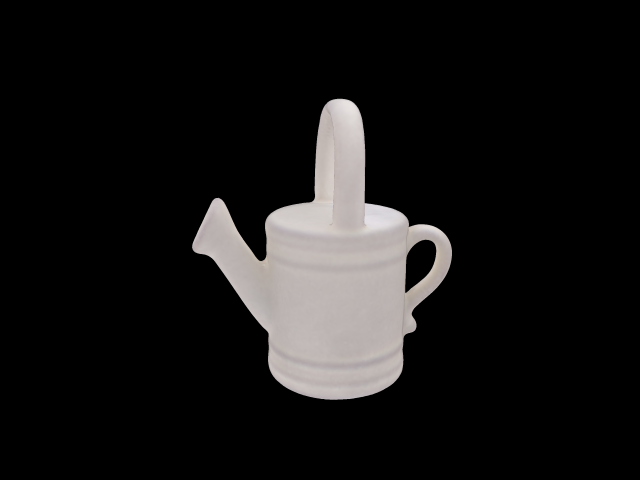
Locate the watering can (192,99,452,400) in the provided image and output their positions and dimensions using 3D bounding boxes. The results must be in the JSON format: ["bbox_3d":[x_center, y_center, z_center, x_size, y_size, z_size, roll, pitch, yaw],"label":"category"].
[{"bbox_3d":[0.004,0.002,0.398,0.173,0.194,0.100,-8,18,-27],"label":"watering can"}]
